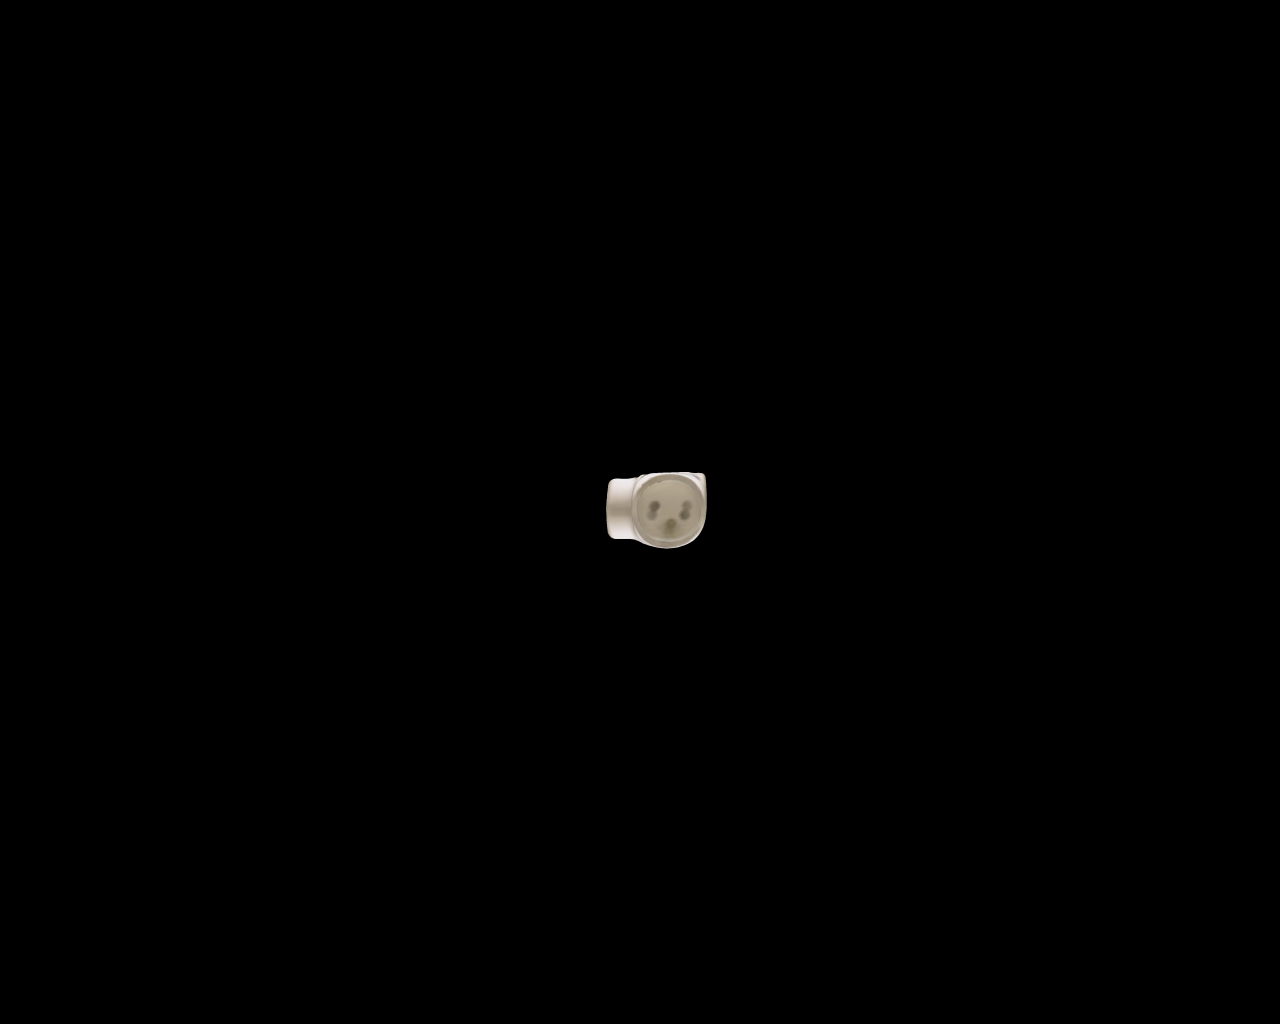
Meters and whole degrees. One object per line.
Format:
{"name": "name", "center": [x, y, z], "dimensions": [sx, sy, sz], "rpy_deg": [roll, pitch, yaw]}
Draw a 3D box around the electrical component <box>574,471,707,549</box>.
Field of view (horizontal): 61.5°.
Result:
{"name": "electrical component", "center": [0.001, -0.003, 0.650], "dimensions": [0.079, 0.044, 0.077], "rpy_deg": [0, 2, 4]}
